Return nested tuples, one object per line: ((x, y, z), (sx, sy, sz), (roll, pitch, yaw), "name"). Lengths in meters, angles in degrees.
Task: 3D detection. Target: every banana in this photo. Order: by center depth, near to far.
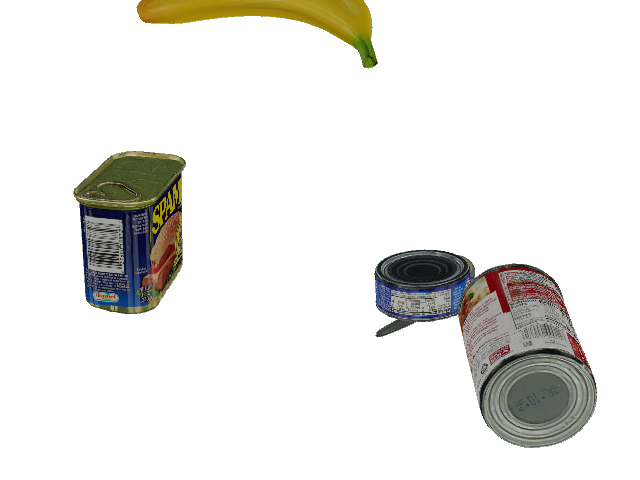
((-0.042, -0.181, 0.817), (0.198, 0.069, 0.037), (13, -40, 16), "banana")

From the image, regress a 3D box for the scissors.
((0.120, 0.057, 1.166), (0.201, 0.016, 0.096), (-9, 41, -31), "scissors")

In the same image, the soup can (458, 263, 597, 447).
((0.123, 0.067, 0.641), (0.068, 0.068, 0.102), (0, 27, 0), "soup can")

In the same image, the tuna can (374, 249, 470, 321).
((0.091, 0.038, 0.945), (0.086, 0.034, 0.086), (-4, 21, 1), "tuna can")

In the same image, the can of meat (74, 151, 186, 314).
((-0.131, -0.007, 0.751), (0.057, 0.084, 0.102), (6, 23, 8), "can of meat")
